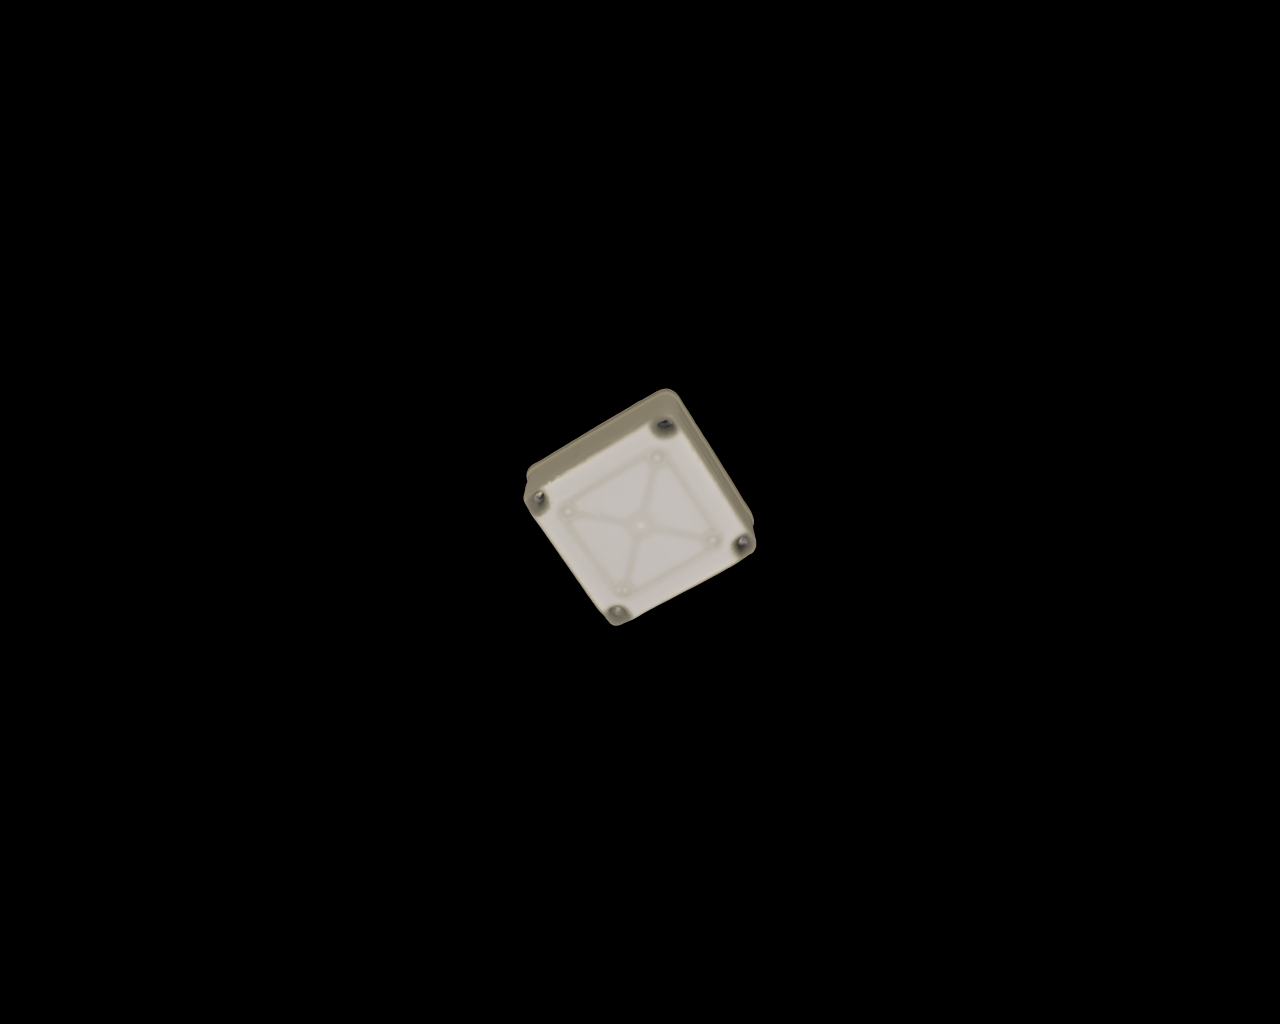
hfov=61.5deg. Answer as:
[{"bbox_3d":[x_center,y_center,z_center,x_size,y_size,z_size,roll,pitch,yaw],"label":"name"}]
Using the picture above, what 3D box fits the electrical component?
[{"bbox_3d":[0.001,-0.003,0.650,0.108,0.108,0.056,-30,20,12],"label":"electrical component"}]
